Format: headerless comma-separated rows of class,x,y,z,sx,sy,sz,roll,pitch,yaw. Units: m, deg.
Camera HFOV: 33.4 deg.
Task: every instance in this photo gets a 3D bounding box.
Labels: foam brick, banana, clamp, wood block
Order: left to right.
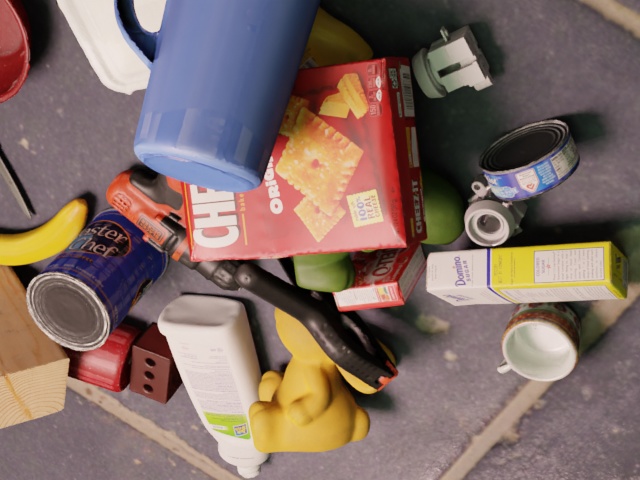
wood block,-0.385,0.114,1.270,0.206,0.090,0.091,48,136,35
banana,-0.343,-0.004,1.264,0.198,0.037,0.069,-10,136,25
foam brick,-0.196,0.150,1.298,0.053,0.051,0.078,19,127,11
clamp,-0.003,0.074,1.080,0.036,0.164,0.210,-41,91,19

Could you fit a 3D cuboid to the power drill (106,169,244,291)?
power drill,-0.122,-0.047,1.132,0.184,0.057,0.188,37,128,-3

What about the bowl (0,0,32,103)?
bowl,-0.361,-0.226,1.121,0.162,0.055,0.162,11,125,17

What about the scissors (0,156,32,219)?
scissors,-0.400,-0.114,1.237,0.096,0.016,0.202,4,122,23

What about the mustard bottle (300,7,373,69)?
mustard bottle,-0.048,-0.207,0.994,0.191,0.058,0.096,44,129,-8

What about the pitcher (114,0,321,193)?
pitcher,-0.081,-0.171,0.872,0.149,0.243,0.144,9,169,31

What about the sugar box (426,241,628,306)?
sugar box,0.199,0.033,1.025,0.176,0.093,0.048,-1,77,26

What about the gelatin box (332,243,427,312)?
gelatin box,0.062,0.036,1.087,0.073,0.089,0.030,-8,115,27

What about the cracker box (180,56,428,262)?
cracker box,-0.021,-0.069,0.954,0.214,0.072,0.164,-4,95,23

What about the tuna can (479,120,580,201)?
tuna can,0.189,-0.072,0.963,0.086,0.086,0.033,-15,116,31

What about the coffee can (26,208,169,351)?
coffee can,-0.246,0.042,1.192,0.103,0.140,0.103,11,125,17

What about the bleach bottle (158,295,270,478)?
bleach bottle,-0.115,0.186,1.281,0.103,0.068,0.251,4,125,22

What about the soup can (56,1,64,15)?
soup can,-0.207,-0.260,1.023,0.068,0.068,0.102,34,128,-1

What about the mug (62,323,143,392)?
mug,-0.266,0.140,1.308,0.081,0.093,0.117,17,158,7
